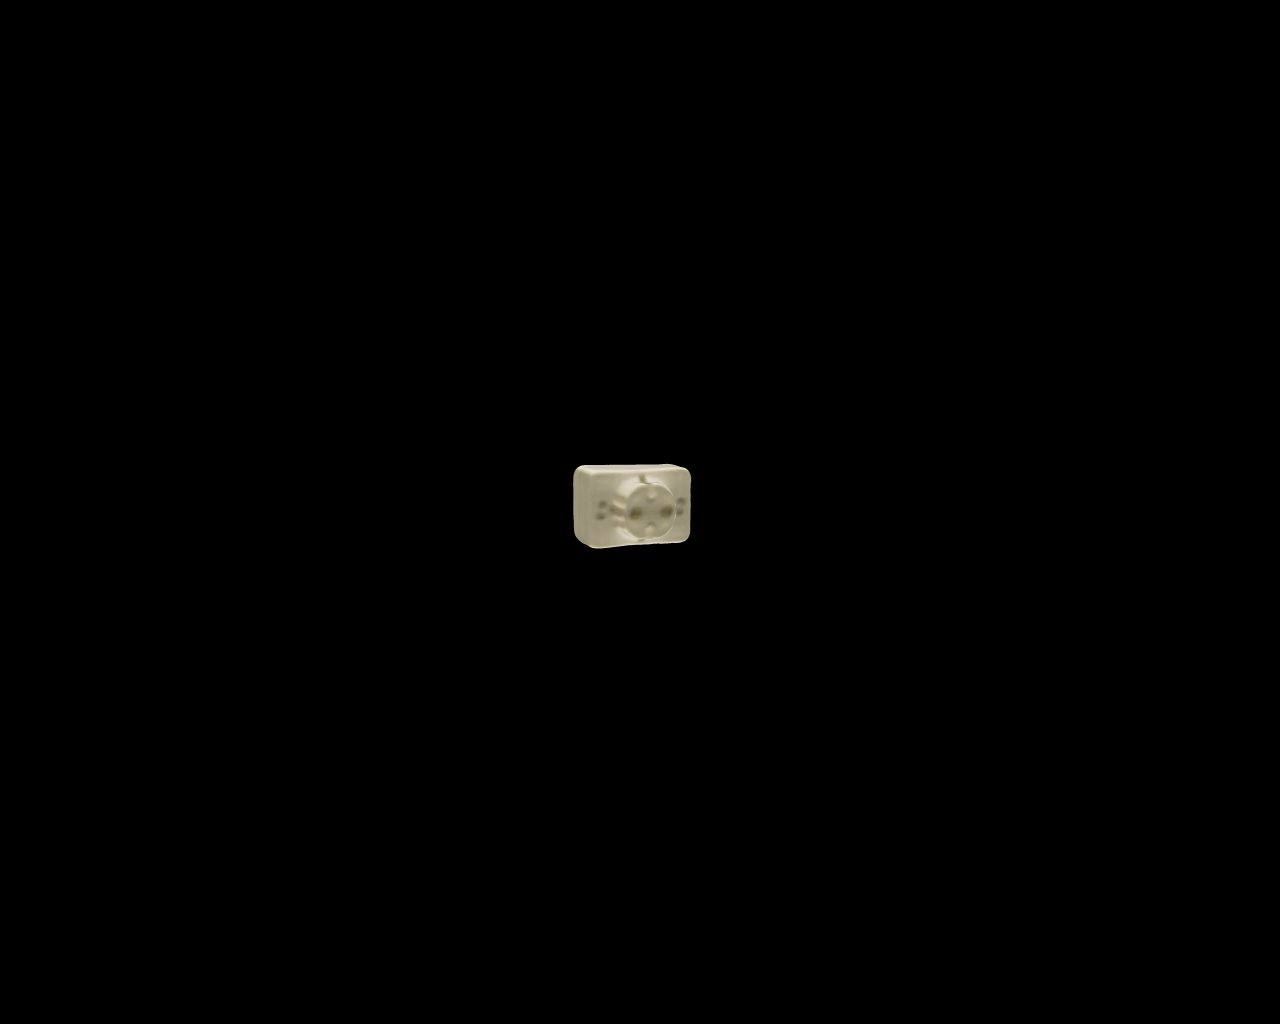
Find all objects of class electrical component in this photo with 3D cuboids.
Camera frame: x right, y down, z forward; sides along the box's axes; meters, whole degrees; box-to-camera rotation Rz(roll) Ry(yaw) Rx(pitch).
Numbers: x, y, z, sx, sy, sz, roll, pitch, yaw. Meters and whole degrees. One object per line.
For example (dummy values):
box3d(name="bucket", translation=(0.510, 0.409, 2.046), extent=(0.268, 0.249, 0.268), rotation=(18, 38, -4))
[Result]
box3d(name="electrical component", translation=(0.001, -0.003, 0.650), extent=(0.066, 0.047, 0.077), rotation=(-2, 8, -18))
